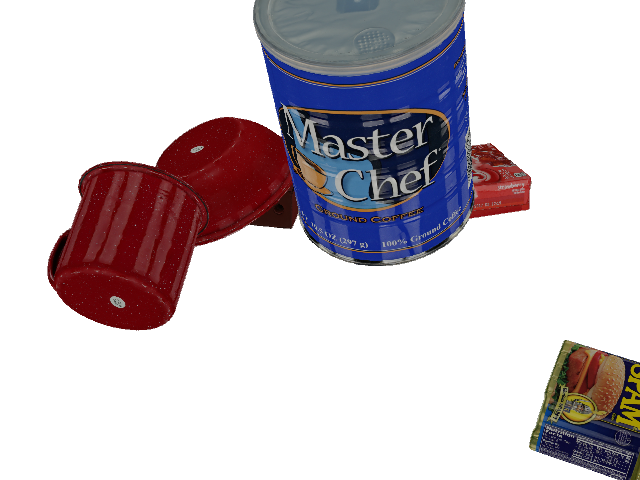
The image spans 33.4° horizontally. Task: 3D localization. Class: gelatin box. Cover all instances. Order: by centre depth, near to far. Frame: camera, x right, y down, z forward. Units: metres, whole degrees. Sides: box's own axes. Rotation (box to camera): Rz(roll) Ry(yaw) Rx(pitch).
[{"bbox_3d":[0.113,-0.047,0.826,0.073,0.030,0.089,-7,24,-9],"label":"gelatin box"}]

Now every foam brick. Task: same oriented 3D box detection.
[{"bbox_3d":[-0.069,-0.052,1.348,0.078,0.053,0.051,5,28,9],"label":"foam brick"}]

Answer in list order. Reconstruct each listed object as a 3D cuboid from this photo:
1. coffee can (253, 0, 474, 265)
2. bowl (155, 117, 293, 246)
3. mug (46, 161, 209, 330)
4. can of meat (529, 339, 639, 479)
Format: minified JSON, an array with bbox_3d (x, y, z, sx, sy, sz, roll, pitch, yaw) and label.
[{"bbox_3d":[0.028,-0.070,0.561,0.103,0.102,0.140,0,-42,11],"label":"coffee can"},{"bbox_3d":[-0.101,-0.067,1.000,0.162,0.055,0.162,-21,33,15],"label":"bowl"},{"bbox_3d":[-0.139,0.008,0.719,0.117,0.081,0.093,-7,-37,28],"label":"mug"},{"bbox_3d":[0.213,0.129,0.813,0.084,0.057,0.102,17,40,17],"label":"can of meat"}]
